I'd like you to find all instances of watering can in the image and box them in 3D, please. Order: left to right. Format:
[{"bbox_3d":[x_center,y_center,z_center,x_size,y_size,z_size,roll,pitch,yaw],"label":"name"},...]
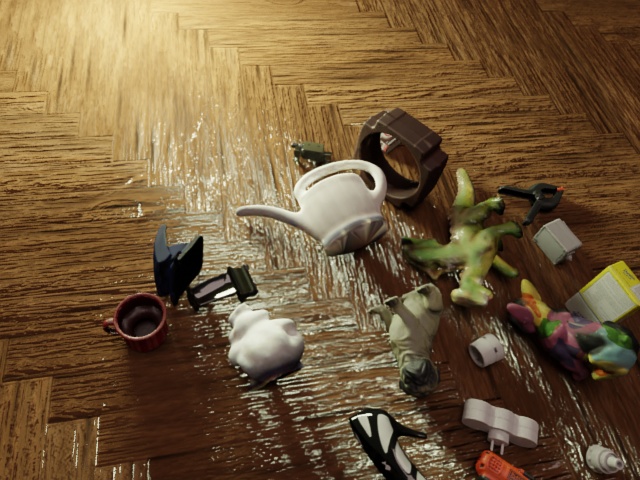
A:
[{"bbox_3d":[0.004,-0.058,1.154,0.349,0.102,0.228,-24,62,-9],"label":"watering can"}]

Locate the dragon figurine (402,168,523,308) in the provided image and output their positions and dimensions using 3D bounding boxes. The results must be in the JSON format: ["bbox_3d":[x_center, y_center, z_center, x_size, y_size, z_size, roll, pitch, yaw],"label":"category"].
[{"bbox_3d":[0.303,-0.009,1.166,0.243,0.119,0.420,-11,45,-7],"label":"dragon figurine"}]

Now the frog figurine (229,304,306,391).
[{"bbox_3d":[-0.108,0.184,0.961,0.137,0.121,0.161,-27,74,-2],"label":"frog figurine"}]
